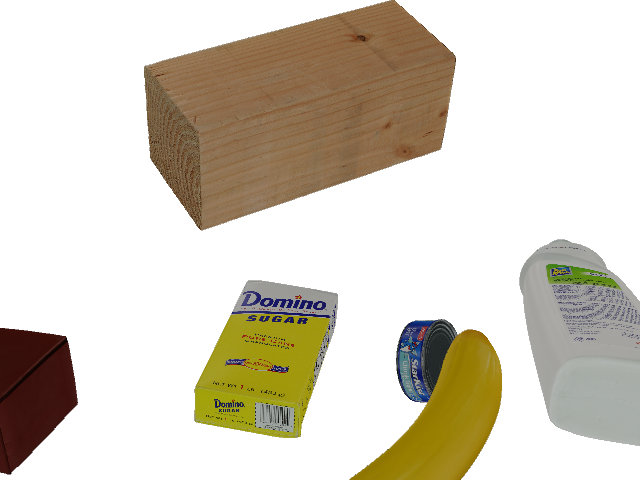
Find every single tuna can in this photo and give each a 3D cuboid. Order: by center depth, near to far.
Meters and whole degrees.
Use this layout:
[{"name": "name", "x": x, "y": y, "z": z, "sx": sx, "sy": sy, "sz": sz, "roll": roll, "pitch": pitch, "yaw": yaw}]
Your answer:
[{"name": "tuna can", "x": 0.112, "y": 0.124, "z": 1.095, "sx": 0.034, "sy": 0.086, "sz": 0.086, "roll": -4, "pitch": -2, "yaw": 33}]

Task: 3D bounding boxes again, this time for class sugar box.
[{"name": "sugar box", "x": -0.045, "y": 0.101, "z": 0.964, "sx": 0.093, "sy": 0.048, "sz": 0.176, "roll": 9, "pitch": 33, "yaw": 7}]

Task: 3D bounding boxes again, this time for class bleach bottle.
[{"name": "bleach bottle", "x": 0.213, "y": 0.062, "z": 0.837, "sx": 0.102, "sy": 0.068, "sz": 0.250, "roll": 8, "pitch": 23, "yaw": 1}]

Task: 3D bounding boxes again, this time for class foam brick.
[{"name": "foam brick", "x": -0.196, "y": 0.097, "z": 0.664, "sx": 0.053, "sy": 0.051, "sz": 0.078, "roll": 7, "pitch": 29, "yaw": 21}]

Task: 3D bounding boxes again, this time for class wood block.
[{"name": "wood block", "x": -0.015, "y": -0.096, "z": 0.781, "sx": 0.205, "sy": 0.090, "sz": 0.091, "roll": -20, "pitch": 49, "yaw": -23}]

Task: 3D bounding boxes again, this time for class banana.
[{"name": "banana", "x": 0.050, "y": 0.105, "z": 0.561, "sx": 0.070, "sy": 0.037, "sz": 0.197, "roll": 20, "pitch": 40, "yaw": 37}]
